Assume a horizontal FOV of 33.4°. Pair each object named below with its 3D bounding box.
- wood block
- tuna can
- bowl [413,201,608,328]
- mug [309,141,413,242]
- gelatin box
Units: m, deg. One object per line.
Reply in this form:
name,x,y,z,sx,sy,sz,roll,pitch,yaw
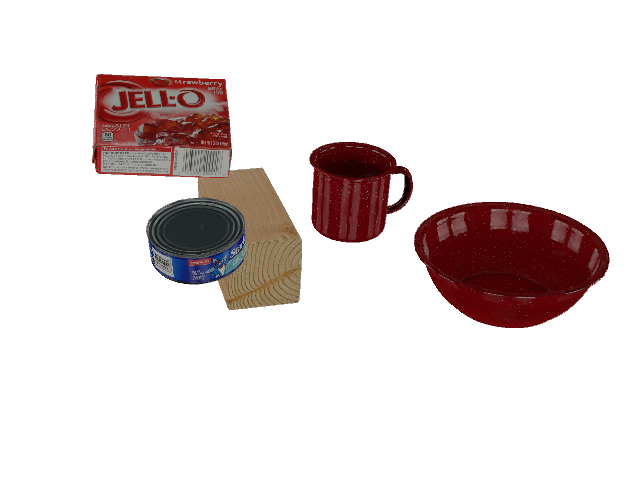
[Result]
wood block,-0.092,-0.007,1.333,0.090,0.090,0.206,-6,29,-15
tuna can,-0.108,0.000,0.935,0.086,0.034,0.086,-1,37,0
bowl,0.157,0.027,0.900,0.162,0.055,0.162,1,29,-1
mug,0.044,-0.052,1.156,0.117,0.081,0.093,-7,31,-17
gelatin box,-0.105,-0.077,0.709,0.089,0.073,0.030,2,-44,-11
